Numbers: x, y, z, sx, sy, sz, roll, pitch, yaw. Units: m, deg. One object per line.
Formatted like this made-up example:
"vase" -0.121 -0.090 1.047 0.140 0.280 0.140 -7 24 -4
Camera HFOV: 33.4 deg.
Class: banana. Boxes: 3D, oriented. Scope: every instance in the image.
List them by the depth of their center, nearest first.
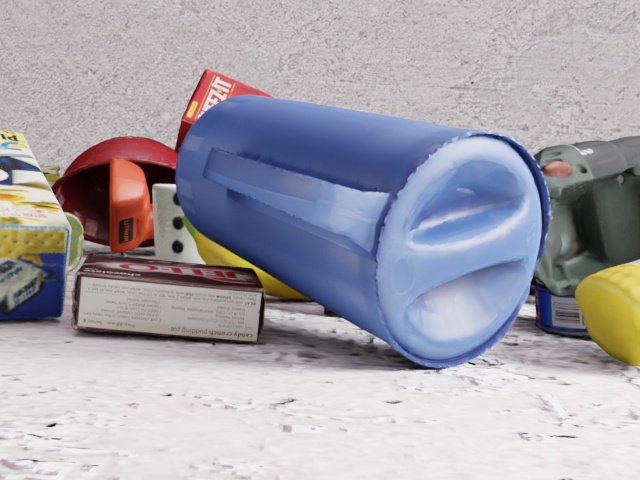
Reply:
"banana" -0.010 0.016 0.827 0.197 0.069 0.037 9 -33 -11

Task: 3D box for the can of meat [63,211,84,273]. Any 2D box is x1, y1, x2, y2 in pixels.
"can of meat" -0.257 -0.003 0.876 0.101 0.057 0.084 -2 10 -44

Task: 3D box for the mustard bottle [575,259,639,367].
"mustard bottle" 0.259 0.015 0.648 0.191 0.058 0.096 -22 3 -8

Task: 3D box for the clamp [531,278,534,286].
"clamp" 0.112 0.027 0.904 0.120 0.039 0.172 -1 7 -38

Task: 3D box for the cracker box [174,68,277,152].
"cracker box" -0.038 -0.074 1.088 0.213 0.072 0.164 23 -23 -4

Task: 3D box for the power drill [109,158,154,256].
"power drill" -0.100 -0.036 0.987 0.187 0.057 0.185 2 -31 -12

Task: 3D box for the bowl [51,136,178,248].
"bowl" -0.187 -0.055 1.057 0.162 0.055 0.162 -4 -30 -2

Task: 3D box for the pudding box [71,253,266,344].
"pudding box" -0.092 0.035 0.660 0.113 0.039 0.090 3 5 -8

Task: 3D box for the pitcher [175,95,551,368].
"pitcher" 0.005 -0.024 0.659 0.144 0.149 0.243 -36 34 -24

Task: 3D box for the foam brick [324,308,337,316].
"foam brick" 0.047 0.029 0.764 0.078 0.051 0.053 4 5 10

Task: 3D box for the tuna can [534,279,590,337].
"tuna can" 0.195 0.042 0.755 0.086 0.034 0.086 -5 9 1
